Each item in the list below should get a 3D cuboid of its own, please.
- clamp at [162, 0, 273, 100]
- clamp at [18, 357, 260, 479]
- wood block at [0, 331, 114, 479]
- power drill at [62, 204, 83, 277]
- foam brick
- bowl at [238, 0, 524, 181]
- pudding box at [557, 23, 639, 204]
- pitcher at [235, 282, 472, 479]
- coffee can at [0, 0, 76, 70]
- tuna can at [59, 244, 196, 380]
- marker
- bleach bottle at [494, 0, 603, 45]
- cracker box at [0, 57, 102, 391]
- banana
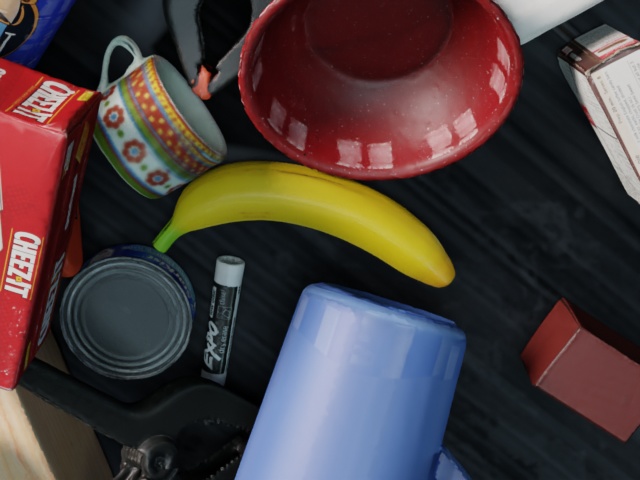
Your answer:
[{"bbox_3d":[-0.054,-0.172,0.630,0.120,0.039,0.171,27,99,-1],"label":"clamp"},{"bbox_3d":[-0.114,0.128,0.670,0.209,0.036,0.164,-14,104,-35],"label":"clamp"},{"bbox_3d":[-0.199,0.161,0.710,0.090,0.091,0.206,-16,107,6],"label":"wood block"},{"bbox_3d":[-0.244,-0.008,0.654,0.187,0.057,0.184,-4,91,-2],"label":"power drill"},{"bbox_3d":[0.180,0.086,0.703,0.078,0.053,0.051,33,105,-9],"label":"foam brick"},{"bbox_3d":[0.034,-0.108,0.620,0.162,0.055,0.162,1,139,1],"label":"bowl"},{"bbox_3d":[0.188,-0.068,0.634,0.039,0.090,0.113,-30,105,10],"label":"pudding box"},{"bbox_3d":[0.018,0.158,0.665,0.149,0.145,0.243,16,91,-34],"label":"pitcher"},{"bbox_3d":[-0.180,-0.154,0.581,0.102,0.102,0.140,36,123,-11],"label":"coffee can"},{"bbox_3d":[-0.125,0.046,0.702,0.086,0.033,0.086,0,108,0],"label":"tuna can"},{"bbox_3d":[-0.068,0.070,0.717,0.020,0.020,0.121,9,108,-3],"label":"marker"},{"bbox_3d":[0.087,-0.241,0.595,0.102,0.068,0.251,-29,103,9],"label":"bleach bottle"},{"bbox_3d":[-0.238,-0.032,0.563,0.213,0.072,0.164,19,119,-2],"label":"cracker box"},{"bbox_3d":[-0.006,-0.014,0.683,0.198,0.037,0.070,8,126,-1],"label":"banana"}]
